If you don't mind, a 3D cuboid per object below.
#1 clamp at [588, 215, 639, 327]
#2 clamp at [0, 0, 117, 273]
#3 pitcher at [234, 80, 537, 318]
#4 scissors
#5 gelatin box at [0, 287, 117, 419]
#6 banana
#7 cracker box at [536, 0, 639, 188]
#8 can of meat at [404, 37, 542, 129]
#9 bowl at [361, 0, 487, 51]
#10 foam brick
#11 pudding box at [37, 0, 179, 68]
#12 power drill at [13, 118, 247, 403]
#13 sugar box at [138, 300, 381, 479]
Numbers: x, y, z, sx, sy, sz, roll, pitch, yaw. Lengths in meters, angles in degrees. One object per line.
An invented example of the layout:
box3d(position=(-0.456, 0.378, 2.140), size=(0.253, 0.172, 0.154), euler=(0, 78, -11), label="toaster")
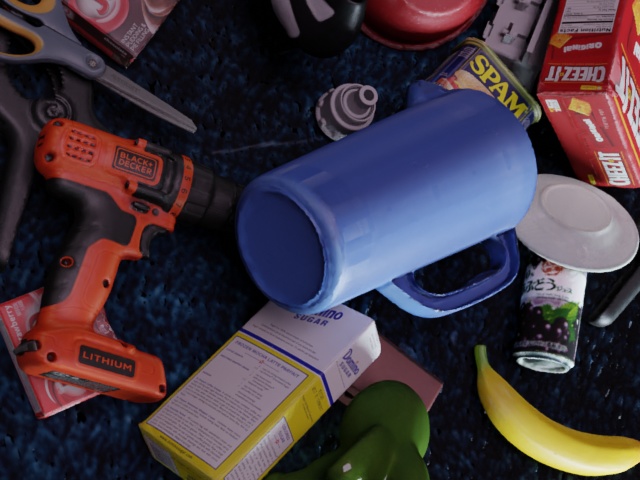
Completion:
box3d(position=(0.307, 0.004, 1.033), size=(0.171, 0.039, 0.120), euler=(-19, 90, -28), label="clamp")
box3d(position=(-0.213, -0.084, 0.808), size=(0.164, 0.036, 0.210), euler=(-29, 91, -34), label="clamp")
box3d(position=(0.058, -0.021, 0.837), size=(0.242, 0.149, 0.145), euler=(-25, 133, -42), label="pitcher")
box3d(position=(-0.181, -0.153, 0.820), size=(0.201, 0.016, 0.096), euler=(15, 67, -29), label="scissors")
box3d(position=(-0.189, 0.077, 0.787), size=(0.073, 0.030, 0.089), euler=(-22, 87, -28), label="gelatin box")
box3d(position=(0.210, 0.168, 0.948), size=(0.197, 0.037, 0.069), euler=(33, 68, -15), label="banana")
box3d(position=(0.279, -0.180, 1.002), size=(0.164, 0.072, 0.213), euler=(46, 55, -50), label="cracker box")
box3d(position=(0.137, -0.118, 0.972), size=(0.102, 0.058, 0.083), euler=(48, 66, -8), label="can of meat")
box3d(position=(0.095, -0.247, 0.947), size=(0.162, 0.055, 0.162), euler=(-4, 105, -16), label="bowl")
box3d(position=(0.050, 0.118, 0.877), size=(0.078, 0.053, 0.051), euler=(38, 65, -11), label="foam brick")
box3d(position=(-0.159, -0.210, 0.864), size=(0.090, 0.039, 0.113), euler=(37, 65, -13), label="pudding box")
box3d(position=(-0.134, 0.020, 0.779), size=(0.184, 0.057, 0.187), euler=(18, 68, -25), label="power drill")
box3d(position=(-0.043, 0.113, 0.812), size=(0.176, 0.093, 0.048), euler=(-41, 136, -28), label="sugar box")
